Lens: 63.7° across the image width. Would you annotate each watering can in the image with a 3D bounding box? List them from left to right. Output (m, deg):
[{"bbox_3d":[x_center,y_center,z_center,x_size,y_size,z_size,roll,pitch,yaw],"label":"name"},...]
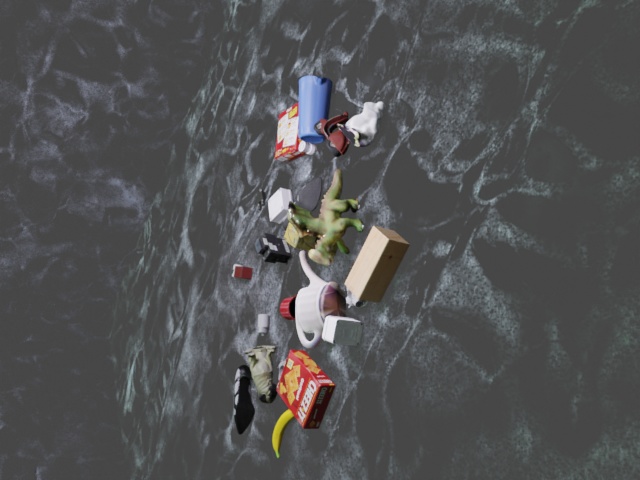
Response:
[{"bbox_3d":[-0.013,0.188,1.739,0.222,0.103,0.353,-20,64,48],"label":"watering can"}]

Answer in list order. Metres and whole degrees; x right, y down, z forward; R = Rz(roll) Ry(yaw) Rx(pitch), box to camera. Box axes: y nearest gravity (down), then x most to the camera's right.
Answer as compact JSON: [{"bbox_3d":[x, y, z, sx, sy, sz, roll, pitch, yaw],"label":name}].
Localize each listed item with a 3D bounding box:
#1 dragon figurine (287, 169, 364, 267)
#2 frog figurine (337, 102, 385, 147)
[{"bbox_3d":[0.005,-0.086,1.711,0.120,0.242,0.419,-47,45,44],"label":"dragon figurine"},{"bbox_3d":[0.160,-0.397,1.747,0.160,0.121,0.138,-40,24,-11],"label":"frog figurine"}]
